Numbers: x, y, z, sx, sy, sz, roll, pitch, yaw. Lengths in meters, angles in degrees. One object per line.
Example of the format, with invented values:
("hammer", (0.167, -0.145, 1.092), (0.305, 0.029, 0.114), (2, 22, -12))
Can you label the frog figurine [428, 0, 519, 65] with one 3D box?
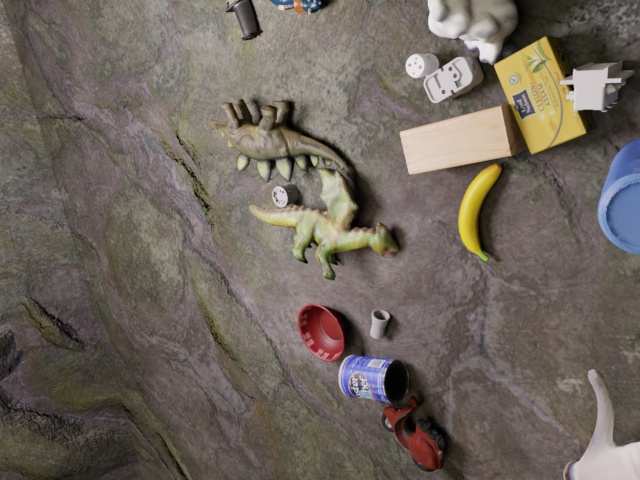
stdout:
("frog figurine", (0.249, -0.382, 0.862), (0.158, 0.141, 0.121), (28, -47, -35))

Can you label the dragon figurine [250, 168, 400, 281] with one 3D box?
("dragon figurine", (0.004, -0.062, 1.241), (0.414, 0.238, 0.123), (34, 27, 20))

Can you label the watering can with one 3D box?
("watering can", (0.528, 0.404, 0.904), (0.105, 0.350, 0.220), (-23, -18, -45))
